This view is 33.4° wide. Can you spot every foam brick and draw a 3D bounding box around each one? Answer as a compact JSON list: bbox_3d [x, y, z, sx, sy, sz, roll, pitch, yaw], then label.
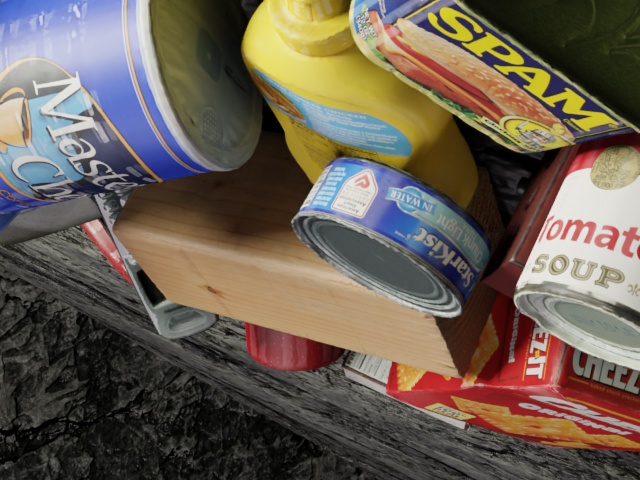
[{"bbox_3d":[0.115,-0.007,0.472,0.051,0.078,0.053,29,166,2],"label":"foam brick"}]

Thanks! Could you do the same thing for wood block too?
[{"bbox_3d":[-0.004,0.001,0.629,0.206,0.090,0.090,12,152,28],"label":"wood block"}]

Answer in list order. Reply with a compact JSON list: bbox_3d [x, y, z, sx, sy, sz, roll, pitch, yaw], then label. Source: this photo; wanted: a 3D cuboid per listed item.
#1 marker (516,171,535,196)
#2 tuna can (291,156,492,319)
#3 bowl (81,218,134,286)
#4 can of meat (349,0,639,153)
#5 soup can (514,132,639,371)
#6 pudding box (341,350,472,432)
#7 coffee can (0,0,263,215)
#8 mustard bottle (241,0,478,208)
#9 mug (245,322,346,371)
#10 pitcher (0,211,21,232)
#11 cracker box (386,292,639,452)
[{"bbox_3d":[0.153,-0.009,0.516,0.121,0.020,0.020,20,165,26],"label":"marker"},{"bbox_3d":[0.032,-0.001,0.477,0.086,0.033,0.086,28,166,7],"label":"tuna can"},{"bbox_3d":[-0.174,-0.043,0.858,0.162,0.055,0.162,48,164,18],"label":"bowl"},{"bbox_3d":[0.068,-0.074,0.359,0.102,0.057,0.084,31,169,-15],"label":"can of meat"},{"bbox_3d":[0.122,-0.010,0.395,0.068,0.102,0.068,26,167,6],"label":"soup can"},{"bbox_3d":[0.085,0.088,0.853,0.113,0.090,0.039,23,166,15],"label":"pudding box"},{"bbox_3d":[-0.111,-0.071,0.496,0.140,0.103,0.102,-10,151,22],"label":"coffee can"},{"bbox_3d":[0.015,-0.067,0.475,0.096,0.058,0.191,26,168,21],"label":"mustard bottle"},{"bbox_3d":[-0.014,0.046,0.851,0.093,0.081,0.117,9,-156,23],"label":"mug"},{"bbox_3d":[-0.246,-0.086,0.530,0.145,0.149,0.242,-3,148,28],"label":"pitcher"},{"bbox_3d":[0.161,0.088,0.671,0.164,0.072,0.214,18,166,-17],"label":"cracker box"}]
